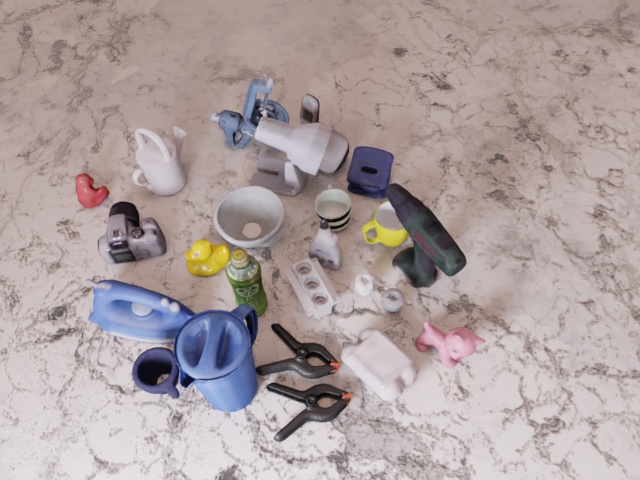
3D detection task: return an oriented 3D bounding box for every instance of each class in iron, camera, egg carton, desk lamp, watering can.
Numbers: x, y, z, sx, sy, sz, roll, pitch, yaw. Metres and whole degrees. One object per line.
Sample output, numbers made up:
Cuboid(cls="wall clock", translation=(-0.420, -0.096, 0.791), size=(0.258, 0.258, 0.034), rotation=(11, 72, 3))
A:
Cuboid(cls="iron", translation=(-0.364, 0.140, 1.207), size=(0.258, 0.141, 0.119), rotation=(11, 58, 7))
Cuboid(cls="camera", translation=(-0.443, -0.030, 1.339), size=(0.143, 0.101, 0.136), rotation=(-10, 58, -6))
Cuboid(cls="egg carton", translation=(0.123, 0.253, 1.173), size=(0.150, 0.069, 0.107), rotation=(40, 66, 23))
Cuboid(cls="desk lamp", translation=(-0.073, -0.203, 1.378), size=(0.203, 0.214, 0.118), rotation=(11, 58, 8))
Cuboid(cls="watering can", translation=(-0.393, -0.210, 1.397), size=(0.101, 0.194, 0.173), rotation=(10, 58, 7))

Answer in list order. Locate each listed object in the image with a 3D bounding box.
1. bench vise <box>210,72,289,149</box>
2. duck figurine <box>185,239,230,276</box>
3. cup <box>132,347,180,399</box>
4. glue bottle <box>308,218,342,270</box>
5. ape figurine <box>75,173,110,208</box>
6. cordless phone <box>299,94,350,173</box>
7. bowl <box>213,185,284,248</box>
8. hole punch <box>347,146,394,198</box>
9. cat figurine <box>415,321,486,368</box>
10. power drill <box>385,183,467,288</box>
Cuboid(cls="bench vise", translation=(-0.174, -0.317, 1.447), size=(0.207, 0.220, 0.121), rotation=(-14, 58, -8))
Cuboid(cls="duck figurine", translation=(-0.259, 0.030, 1.308), size=(0.105, 0.086, 0.077), rotation=(-20, 59, -11))
Cuboid(cls="cup", translation=(-0.310, 0.281, 1.145), size=(0.092, 0.095, 0.117), rotation=(-39, 65, -21))
Cuboid(cls="glue bottle", translation=(0.012, 0.005, 1.270), size=(0.078, 0.173, 0.037), rotation=(17, 60, 12))
Cuboid(cls="ape figurine", translation=(-0.570, -0.128, 1.408), size=(0.077, 0.092, 0.076), rotation=(29, 63, 18))
Cuboid(cls="cordless phone", translation=(0.004, -0.268, 1.435), size=(0.147, 0.185, 0.094), rotation=(31, 63, 19))
Cuboid(cls="bowl", translation=(-0.165, -0.044, 1.360), size=(0.167, 0.075, 0.167), rotation=(0, 58, 1))
Cuboid(cls="hole punch", translation=(0.127, -0.169, 1.426), size=(0.108, 0.091, 0.101), rotation=(13, 59, 9))
Cuboid(cls="cat figurine", translation=(0.266, 0.204, 1.173), size=(0.127, 0.118, 0.067), rotation=(28, 62, 17))
Cuboid(cls="power drill", translation=(0.215, 0.007, 1.245), size=(0.076, 0.208, 0.229), rotation=(-34, 63, -19))
